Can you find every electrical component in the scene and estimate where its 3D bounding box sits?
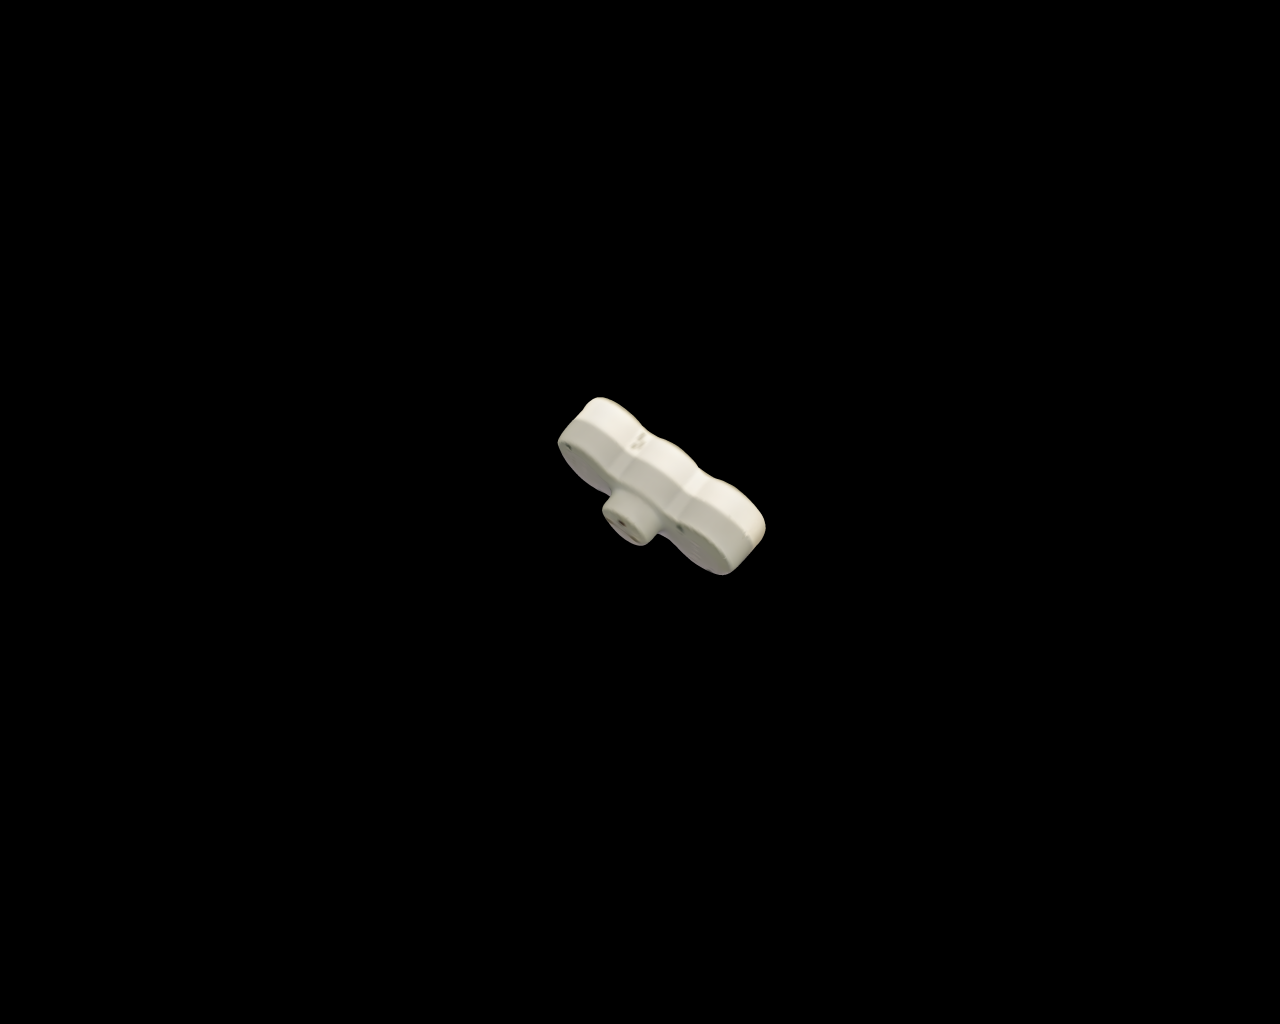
[{"bbox_3d":[0.001,-0.003,0.650,0.138,0.074,0.052,37,-19,15],"label":"electrical component"}]
